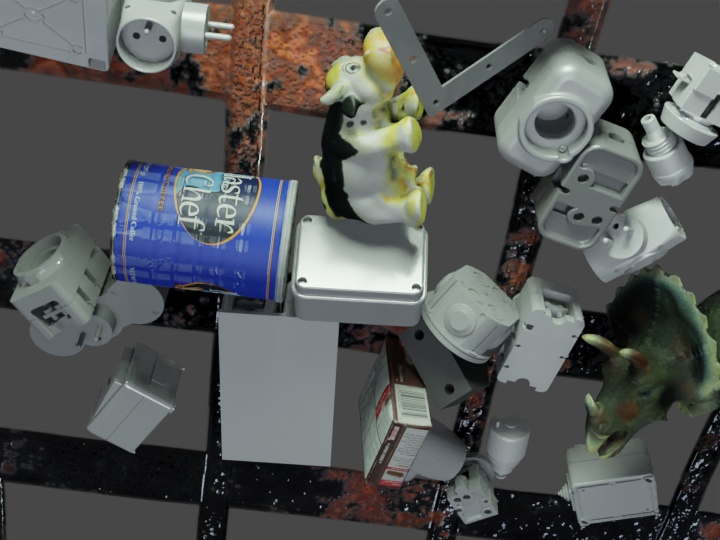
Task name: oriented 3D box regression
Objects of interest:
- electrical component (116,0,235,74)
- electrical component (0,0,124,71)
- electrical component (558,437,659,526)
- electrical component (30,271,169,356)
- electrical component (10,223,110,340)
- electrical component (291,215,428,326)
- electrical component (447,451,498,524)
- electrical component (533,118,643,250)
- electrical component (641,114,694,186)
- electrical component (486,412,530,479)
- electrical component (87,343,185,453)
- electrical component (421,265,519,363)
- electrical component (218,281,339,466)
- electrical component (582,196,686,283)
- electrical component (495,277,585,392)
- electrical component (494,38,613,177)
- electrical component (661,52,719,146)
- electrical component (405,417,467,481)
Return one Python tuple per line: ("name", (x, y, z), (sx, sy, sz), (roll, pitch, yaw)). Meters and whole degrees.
("electrical component", (-0.133, -0.180, 0.796), (0.079, 0.077, 0.043), (6, 127, -3))
("electrical component", (-0.227, -0.203, 0.770), (0.109, 0.056, 0.108), (12, 154, -7))
("electrical component", (0.247, 0.212, 1.086), (0.096, 0.061, 0.061), (-11, 126, 10))
("electrical component", (-0.238, 0.043, 0.971), (0.138, 0.073, 0.052), (-22, 123, 18))
("electrical component", (-0.261, 0.006, 0.934), (0.050, 0.089, 0.055), (-22, 123, 18))
("electrical component", (0.000, 0.000, 0.918), (0.113, 0.078, 0.057), (3, 151, 0))
("electrical component", (0.114, 0.220, 1.102), (0.048, 0.055, 0.066), (-22, 123, 18))
("electrical component", (0.183, -0.073, 0.874), (0.054, 0.059, 0.095), (19, 125, -12))
("electrical component", (0.244, -0.099, 0.868), (0.035, 0.035, 0.061), (-25, 120, 20))
("electrical component", (0.146, 0.178, 1.079), (0.040, 0.040, 0.078), (4, 127, 0))
("electrical component", (-0.224, 0.126, 1.041), (0.061, 0.061, 0.096), (32, 122, -20))
("electrical component", (0.097, 0.039, 0.951), (0.080, 0.080, 0.051), (31, 117, -20))
("electrical component", (-0.075, 0.096, 1.013), (0.105, 0.060, 0.186), (4, 127, -1))
("electrical component", (0.225, -0.026, 0.902), (0.077, 0.044, 0.079), (-31, 164, 23))
("electrical component", (0.161, 0.056, 0.975), (0.050, 0.055, 0.089), (15, 126, -9))
("electrical component", (0.150, -0.123, 0.838), (0.054, 0.059, 0.095), (26, 124, -17))
("electrical component", (0.267, -0.131, 0.837), (0.066, 0.048, 0.055), (23, 118, -14))
("electrical component", (0.053, 0.187, 1.087), (0.077, 0.043, 0.079), (31, 123, -20))
